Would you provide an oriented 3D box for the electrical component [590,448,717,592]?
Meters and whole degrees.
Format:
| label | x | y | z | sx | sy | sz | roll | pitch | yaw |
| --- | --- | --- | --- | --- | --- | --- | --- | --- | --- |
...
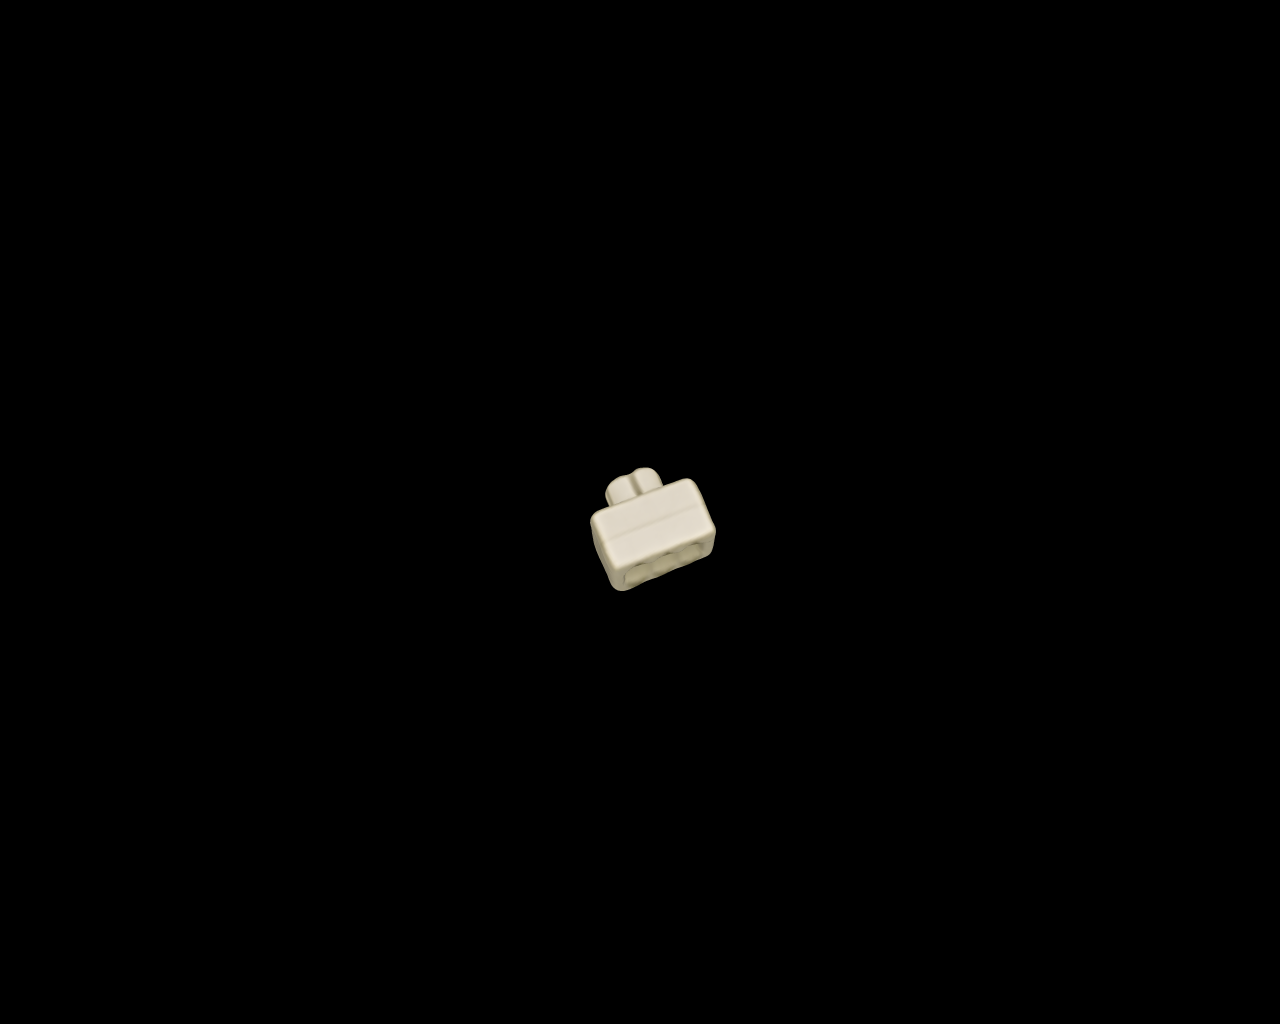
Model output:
| label | x | y | z | sx | sy | sz | roll | pitch | yaw |
| --- | --- | --- | --- | --- | --- | --- | --- | --- | --- |
| electrical component | 0.001 | -0.003 | 0.650 | 0.066 | 0.077 | 0.047 | -21 | -18 | -7 |
